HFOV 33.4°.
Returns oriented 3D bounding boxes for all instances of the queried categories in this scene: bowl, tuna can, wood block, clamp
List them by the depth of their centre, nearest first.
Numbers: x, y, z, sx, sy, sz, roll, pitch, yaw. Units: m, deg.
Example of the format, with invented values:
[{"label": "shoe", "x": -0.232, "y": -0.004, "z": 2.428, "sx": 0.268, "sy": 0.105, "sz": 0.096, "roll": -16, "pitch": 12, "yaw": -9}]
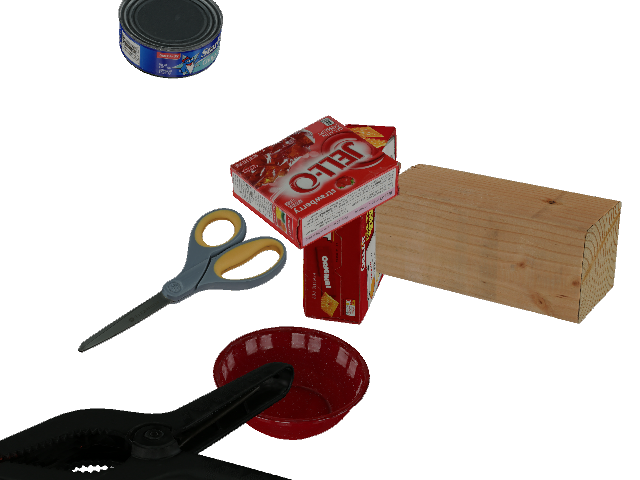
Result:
[{"label": "clamp", "x": -0.088, "y": 0.116, "z": 0.591, "sx": 0.209, "sy": 0.036, "sz": 0.164, "roll": -1, "pitch": 22, "yaw": -11}, {"label": "tuna can", "x": -0.125, "y": -0.174, "z": 0.889, "sx": 0.086, "sy": 0.086, "sz": 0.034, "roll": 0, "pitch": -40, "yaw": -11}, {"label": "wood block", "x": 0.162, "y": -0.003, "z": 0.996, "sx": 0.206, "sy": 0.090, "sz": 0.090, "roll": 14, "pitch": 27, "yaw": 31}, {"label": "bowl", "x": -0.031, "y": 0.157, "z": 1.111, "sx": 0.162, "sy": 0.055, "sz": 0.162, "roll": 2, "pitch": 30, "yaw": -1}]

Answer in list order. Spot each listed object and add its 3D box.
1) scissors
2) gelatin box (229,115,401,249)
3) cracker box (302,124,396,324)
[{"label": "scissors", "x": -0.127, "y": 0.027, "z": 0.922, "sx": 0.201, "sy": 0.096, "sz": 0.016, "roll": -18, "pitch": -35, "yaw": -21}, {"label": "gelatin box", "x": -0.003, "y": -0.041, "z": 0.704, "sx": 0.089, "sy": 0.030, "sz": 0.073, "roll": -30, "pitch": 49, "yaw": -27}, {"label": "cracker box", "x": 0.035, "y": -0.026, "z": 1.204, "sx": 0.072, "sy": 0.164, "sz": 0.213, "roll": 5, "pitch": 22, "yaw": 13}]
